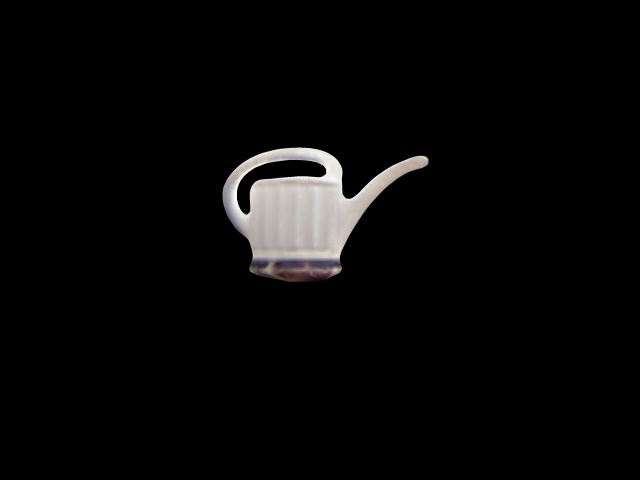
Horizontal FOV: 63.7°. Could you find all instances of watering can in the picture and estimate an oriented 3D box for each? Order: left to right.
[{"bbox_3d":[0.003,-0.043,0.850,0.347,0.225,0.104,0,-2,11],"label":"watering can"}]
